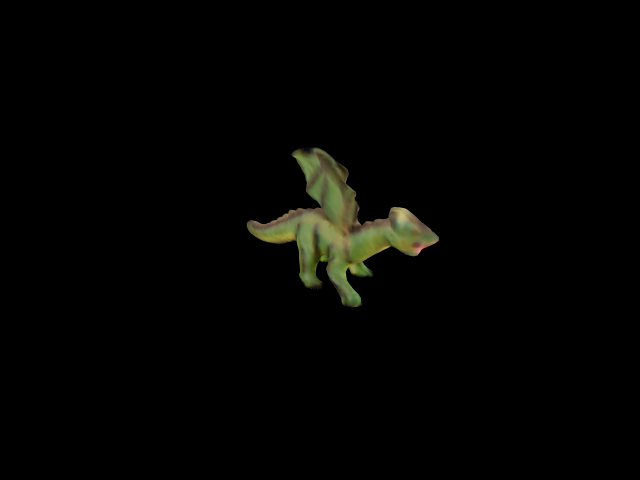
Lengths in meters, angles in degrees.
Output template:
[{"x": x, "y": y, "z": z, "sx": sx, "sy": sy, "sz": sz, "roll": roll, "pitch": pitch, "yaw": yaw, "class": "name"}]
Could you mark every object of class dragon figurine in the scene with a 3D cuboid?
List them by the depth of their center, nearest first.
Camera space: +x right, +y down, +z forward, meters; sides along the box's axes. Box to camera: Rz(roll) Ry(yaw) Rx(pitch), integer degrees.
[{"x": 0.003, "y": -0.043, "z": 0.850, "sx": 0.413, "sy": 0.237, "sz": 0.124, "roll": 24, "pitch": 38, "yaw": 33, "class": "dragon figurine"}]
